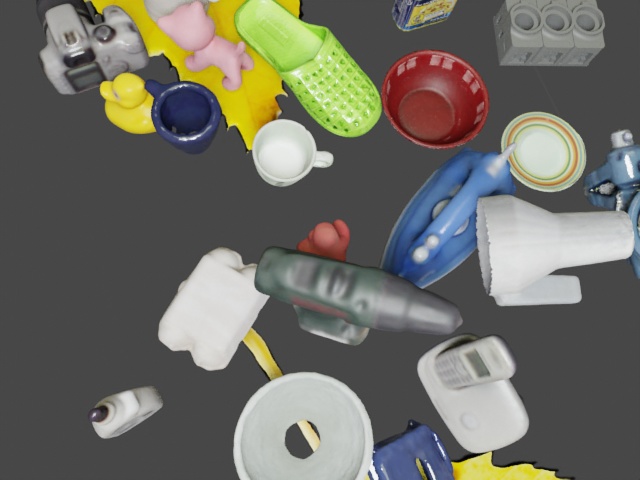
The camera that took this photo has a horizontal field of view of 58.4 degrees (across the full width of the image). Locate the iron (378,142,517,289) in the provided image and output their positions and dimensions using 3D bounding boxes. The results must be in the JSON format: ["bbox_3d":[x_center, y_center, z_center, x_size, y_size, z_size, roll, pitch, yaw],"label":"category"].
[{"bbox_3d":[0.170,-0.024,0.767,0.118,0.141,0.258,40,75,6],"label":"iron"}]

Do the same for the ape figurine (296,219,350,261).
[{"bbox_3d":[0.007,0.003,0.770,0.078,0.092,0.076,-10,76,-8],"label":"ape figurine"}]

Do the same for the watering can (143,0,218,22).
[{"bbox_3d":[-0.207,-0.394,0.803,0.173,0.194,0.101,17,74,0],"label":"watering can"}]

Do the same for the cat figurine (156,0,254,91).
[{"bbox_3d":[-0.161,-0.287,0.818,0.128,0.117,0.067,24,74,2],"label":"cat figurine"}]

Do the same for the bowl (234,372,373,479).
[{"bbox_3d":[-0.021,0.250,0.709,0.167,0.074,0.167,1,75,-5],"label":"bowl"}]

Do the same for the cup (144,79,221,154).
[{"bbox_3d":[-0.191,-0.166,0.795,0.117,0.095,0.092,38,75,5],"label":"cup"}]

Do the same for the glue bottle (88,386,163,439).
[{"bbox_3d":[-0.231,0.196,0.652,0.078,0.173,0.037,-30,79,-12],"label":"glue bottle"}]

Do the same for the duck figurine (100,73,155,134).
[{"bbox_3d":[-0.255,-0.199,0.802,0.104,0.086,0.077,5,74,-4],"label":"duck figurine"}]

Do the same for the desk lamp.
[{"bbox_3d":[0.276,0.015,0.729,0.203,0.213,0.118,-2,75,-6],"label":"desk lamp"}]

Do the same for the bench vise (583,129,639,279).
[{"bbox_3d":[0.448,-0.057,0.762,0.121,0.219,0.207,-35,81,-13],"label":"bench vise"}]

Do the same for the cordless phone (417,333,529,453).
[{"bbox_3d":[0.201,0.182,0.692,0.094,0.185,0.147,-31,80,-12],"label":"cordless phone"}]

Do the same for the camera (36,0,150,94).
[{"bbox_3d":[-0.337,-0.301,0.814,0.143,0.101,0.137,-24,78,-11],"label":"camera"}]

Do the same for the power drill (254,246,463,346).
[{"bbox_3d":[0.035,0.075,0.693,0.229,0.208,0.076,17,74,-1],"label":"power drill"}]

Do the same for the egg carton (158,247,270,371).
[{"bbox_3d":[-0.135,0.087,0.745,0.107,0.069,0.150,29,74,3],"label":"egg carton"}]

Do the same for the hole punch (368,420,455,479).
[{"bbox_3d":[0.116,0.288,0.704,0.101,0.091,0.108,-22,78,-11],"label":"hole punch"}]
